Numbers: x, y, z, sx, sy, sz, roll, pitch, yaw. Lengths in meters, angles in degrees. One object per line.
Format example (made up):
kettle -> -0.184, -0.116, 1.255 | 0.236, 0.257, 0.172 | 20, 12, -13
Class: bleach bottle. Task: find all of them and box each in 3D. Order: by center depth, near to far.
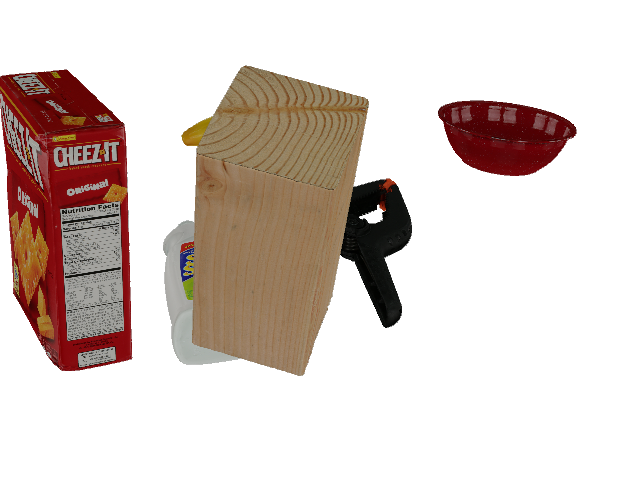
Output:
bleach bottle -> -0.130, 0.041, 1.158 | 0.102, 0.068, 0.251 | -6, 26, -16

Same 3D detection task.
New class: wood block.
wood block -> -0.033, -0.007, 0.745 | 0.091, 0.090, 0.206 | 16, -40, 6

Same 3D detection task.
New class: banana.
banana -> -0.063, -0.129, 1.256 | 0.198, 0.037, 0.069 | 8, 40, 17

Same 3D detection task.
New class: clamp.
clamp -> 0.035, 0.003, 0.986 | 0.165, 0.036, 0.209 | 24, 37, 22

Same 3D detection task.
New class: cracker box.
cracker box -> -0.221, -0.020, 0.911 | 0.072, 0.214, 0.164 | -10, 28, -26

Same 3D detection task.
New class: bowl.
bowl -> 0.214, -0.117, 1.251 | 0.162, 0.055, 0.162 | 5, 23, -2
